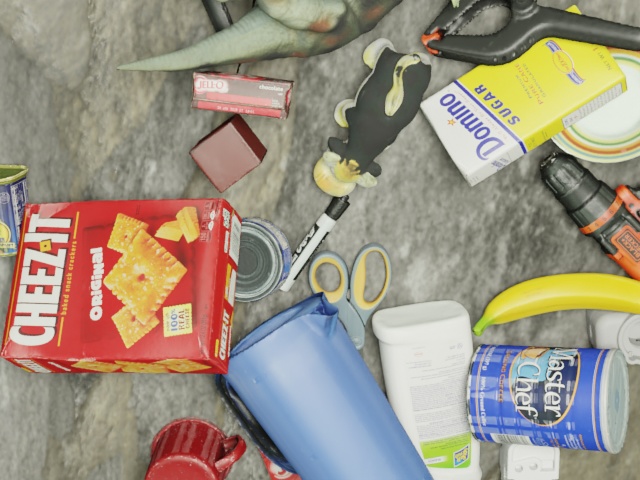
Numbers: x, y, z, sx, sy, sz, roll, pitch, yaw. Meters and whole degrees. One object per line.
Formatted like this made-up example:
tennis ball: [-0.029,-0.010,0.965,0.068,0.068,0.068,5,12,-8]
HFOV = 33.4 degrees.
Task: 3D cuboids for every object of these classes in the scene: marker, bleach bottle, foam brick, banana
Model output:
marker: [-0.007,0.001,1.107,0.020,0.020,0.121,34,104,-7]
bleach bottle: [0.118,0.194,1.132,0.102,0.068,0.251,-8,108,-5]
foam brick: [-0.089,-0.087,1.055,0.053,0.078,0.051,-35,100,10]
banana: [0.254,0.063,1.086,0.198,0.069,0.037,-10,135,16]

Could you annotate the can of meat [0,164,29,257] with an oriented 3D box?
can of meat: [-0.344,-0.030,1.084,0.102,0.057,0.084,3,109,15]

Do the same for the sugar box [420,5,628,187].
sugar box: [0.195,-0.138,1.030,0.176,0.048,0.093,-32,70,7]

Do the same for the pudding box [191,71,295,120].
pudding box: [-0.072,-0.140,1.021,0.090,0.113,0.039,8,98,-1]

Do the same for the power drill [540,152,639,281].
power drill: [0.338,-0.064,1.060,0.184,0.057,0.188,44,104,-9]

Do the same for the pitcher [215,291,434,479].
pitcher: [0.005,0.188,1.086,0.145,0.149,0.243,-34,92,-9]

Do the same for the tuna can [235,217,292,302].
tuna can: [-0.074,0.020,1.097,0.086,0.033,0.086,2,98,14]

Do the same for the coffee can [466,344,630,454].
coffee can: [0.230,0.158,1.074,0.140,0.102,0.103,-1,107,28]

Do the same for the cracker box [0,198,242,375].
cracker box: [-0.191,0.045,1.041,0.214,0.072,0.164,-1,69,13]

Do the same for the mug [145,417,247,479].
mug: [-0.132,0.245,1.146,0.117,0.081,0.093,-23,103,8]

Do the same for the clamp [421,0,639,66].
clamp: [0.197,-0.230,1.010,0.210,0.036,0.164,-12,70,18]

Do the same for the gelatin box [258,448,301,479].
gelatin box: [-0.015,0.239,1.167,0.089,0.030,0.073,-19,103,6]

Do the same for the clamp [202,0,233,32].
clamp: [-0.098,-0.273,1.025,0.120,0.039,0.171,-45,106,6]

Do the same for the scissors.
scissors: [0.021,0.095,1.133,0.096,0.016,0.202,14,105,-5]
